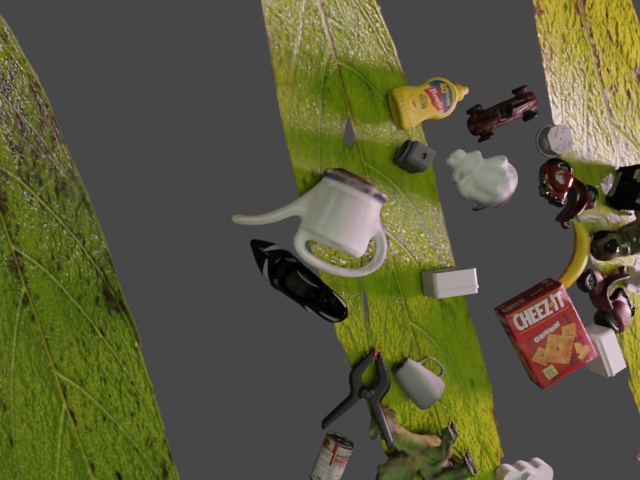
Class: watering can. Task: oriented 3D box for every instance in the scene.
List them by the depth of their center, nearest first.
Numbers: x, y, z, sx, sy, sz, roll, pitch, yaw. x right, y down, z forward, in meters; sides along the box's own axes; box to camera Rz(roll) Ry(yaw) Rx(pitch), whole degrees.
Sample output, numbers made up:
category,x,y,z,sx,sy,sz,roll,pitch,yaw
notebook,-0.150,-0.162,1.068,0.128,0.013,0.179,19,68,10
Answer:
category,x,y,z,sx,sy,sz,roll,pitch,yaw
watering can,0.003,-0.056,1.119,0.346,0.104,0.225,25,84,-12

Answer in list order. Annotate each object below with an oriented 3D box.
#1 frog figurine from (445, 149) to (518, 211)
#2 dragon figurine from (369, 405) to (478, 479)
category,x,y,z,sx,sy,sz,roll,pitch,yaw
frog figurine,0.377,-0.154,1.203,0.137,0.125,0.157,-38,112,10
dragon figurine,0.241,0.553,1.199,0.242,0.123,0.409,-25,94,6
